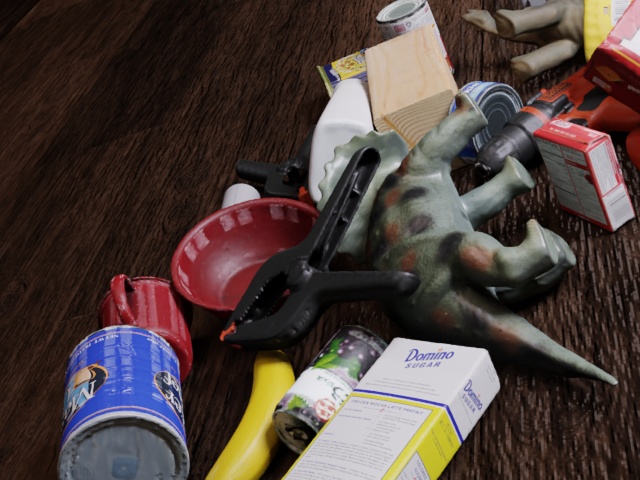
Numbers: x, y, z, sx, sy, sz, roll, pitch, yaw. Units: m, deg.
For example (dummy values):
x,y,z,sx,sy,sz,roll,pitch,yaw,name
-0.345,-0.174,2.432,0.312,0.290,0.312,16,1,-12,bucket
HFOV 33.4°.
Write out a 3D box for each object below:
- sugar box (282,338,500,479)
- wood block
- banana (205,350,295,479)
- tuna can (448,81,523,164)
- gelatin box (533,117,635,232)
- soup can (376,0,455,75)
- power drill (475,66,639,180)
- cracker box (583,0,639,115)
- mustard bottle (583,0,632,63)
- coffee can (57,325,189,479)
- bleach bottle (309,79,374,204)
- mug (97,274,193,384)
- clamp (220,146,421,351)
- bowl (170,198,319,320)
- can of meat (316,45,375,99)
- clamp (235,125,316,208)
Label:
x,y,z,sx,sy,sz,roll,pitch,yaw,name
0.051,0.147,0.784,0.094,0.048,0.176,3,36,44,sugar box
0.110,-0.155,1.199,0.090,0.091,0.206,-21,28,11,wood block
-0.056,0.150,0.877,0.070,0.037,0.197,-9,33,30,banana
0.170,-0.119,1.090,0.086,0.086,0.034,-42,33,-27,tuna can
0.231,-0.058,0.931,0.030,0.089,0.073,-33,28,-12,gelatin box
0.118,-0.244,1.330,0.068,0.102,0.068,-21,28,11,soup can
0.262,-0.106,1.019,0.184,0.057,0.188,-38,30,-21,power drill
0.357,-0.187,0.910,0.164,0.072,0.213,36,80,13,cracker box
0.348,-0.212,1.002,0.192,0.058,0.096,-2,71,24,mustard bottle
-0.165,0.150,0.899,0.103,0.103,0.140,-25,27,2,coffee can
0.033,-0.120,1.210,0.068,0.102,0.250,5,20,3,bleach bottle
-0.167,0.085,1.002,0.093,0.117,0.081,-19,33,0,mug
-0.007,0.023,0.915,0.210,0.036,0.164,-35,42,30,clamp
-0.062,0.030,1.045,0.162,0.055,0.162,-10,40,8,bowl
0.049,-0.204,1.371,0.084,0.057,0.102,-23,28,2,can of meat
-0.024,-0.082,1.246,0.120,0.039,0.172,-35,33,-5,clamp
